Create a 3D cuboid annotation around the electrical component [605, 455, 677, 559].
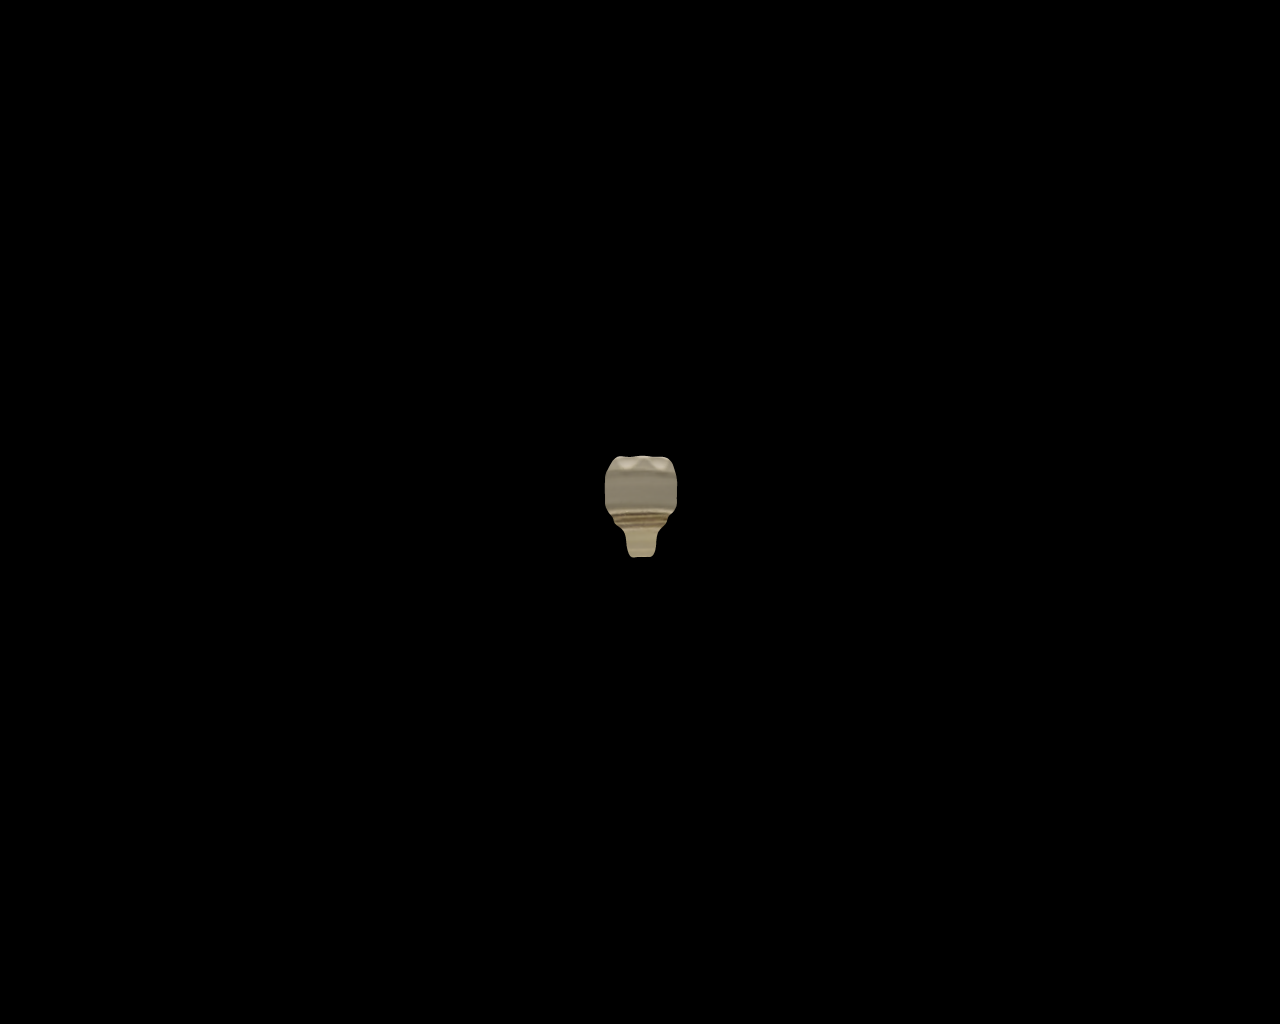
[{"bbox_3d":[0.001,-0.003,0.650,0.043,0.062,0.043,0,-2,0],"label":"electrical component"}]
